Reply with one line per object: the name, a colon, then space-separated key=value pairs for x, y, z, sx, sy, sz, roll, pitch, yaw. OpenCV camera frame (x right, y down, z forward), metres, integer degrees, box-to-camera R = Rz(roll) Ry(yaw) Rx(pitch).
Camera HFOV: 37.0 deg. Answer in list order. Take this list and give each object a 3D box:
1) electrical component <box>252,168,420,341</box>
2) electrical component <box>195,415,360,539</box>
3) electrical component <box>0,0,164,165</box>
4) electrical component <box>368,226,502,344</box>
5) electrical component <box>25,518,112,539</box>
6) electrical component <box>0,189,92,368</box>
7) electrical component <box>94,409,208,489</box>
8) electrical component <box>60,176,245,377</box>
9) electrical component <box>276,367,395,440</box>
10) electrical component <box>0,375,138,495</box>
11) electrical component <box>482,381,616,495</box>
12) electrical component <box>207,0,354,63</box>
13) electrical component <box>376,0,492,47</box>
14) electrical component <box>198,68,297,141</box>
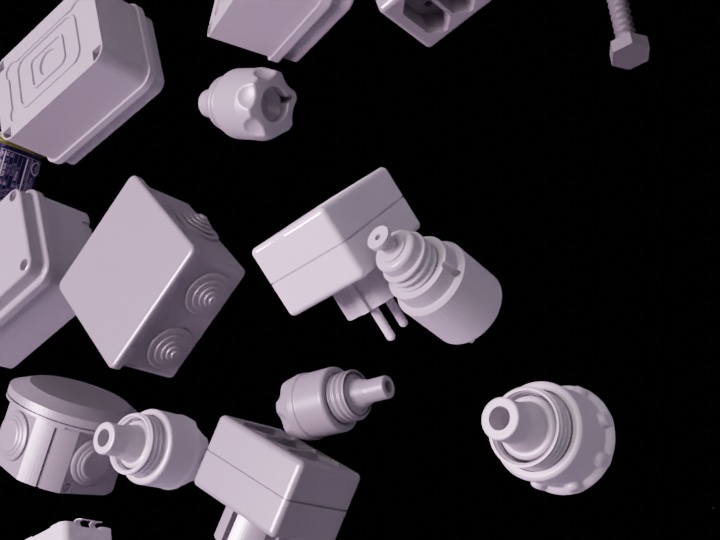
electrical component: x=0.000 y=0.000 z=0.540 sx=0.047 sy=0.083 sz=0.075 roll=-30 pitch=95 yaw=29
electrical component: x=-0.050 y=0.124 z=0.546 sx=0.066 sy=0.047 sz=0.076 roll=21 pitch=88 yaw=42
electrical component: x=-0.198 y=-0.136 z=0.761 sx=0.113 sy=0.057 sz=0.078 roll=-33 pitch=56 yaw=27
electrical component: x=0.033 y=0.004 z=0.506 sx=0.040 sy=0.078 sz=0.040 roll=-28 pitch=43 yaw=30
electrical component: x=-0.171 y=0.183 z=0.630 sx=0.081 sy=0.042 sz=0.063 roll=-30 pitch=54 yaw=27
electrical component: x=-0.240 y=0.007 z=0.742 sx=0.113 sy=0.057 sz=0.078 roll=-37 pitch=54 yaw=24
electrical component: x=-0.120 y=0.099 z=0.604 sx=0.043 sy=0.062 sz=0.043 roll=-15 pitch=65 yaw=35
electrical component: x=-0.126 y=0.006 z=0.653 sx=0.099 sy=0.048 sz=0.099 roll=-54 pitch=49 yaw=11
electrical component: x=-0.011 y=0.065 z=0.544 sx=0.061 sy=0.035 sz=0.035 roll=-18 pitch=63 yaw=32
electrical component: x=-0.175 y=0.097 z=0.640 sx=0.080 sy=0.080 sz=0.051 roll=21 pitch=93 yaw=42
electrical component: x=0.075 y=0.068 z=0.453 sx=0.048 sy=0.062 sz=0.048 roll=-15 pitch=65 yaw=35
electrical component: x=-0.041 y=-0.173 z=0.613 sx=0.113 sy=0.057 sz=0.078 roll=161 pitch=122 yaw=-68
electrical component: x=0.039 y=-0.176 z=0.584 sx=0.066 sy=0.047 sz=0.076 roll=-34 pitch=55 yaw=26
electrical component: x=-0.072 y=-0.100 z=0.652 sx=0.062 sy=0.043 sz=0.043 roll=9 pitch=80 yaw=43
